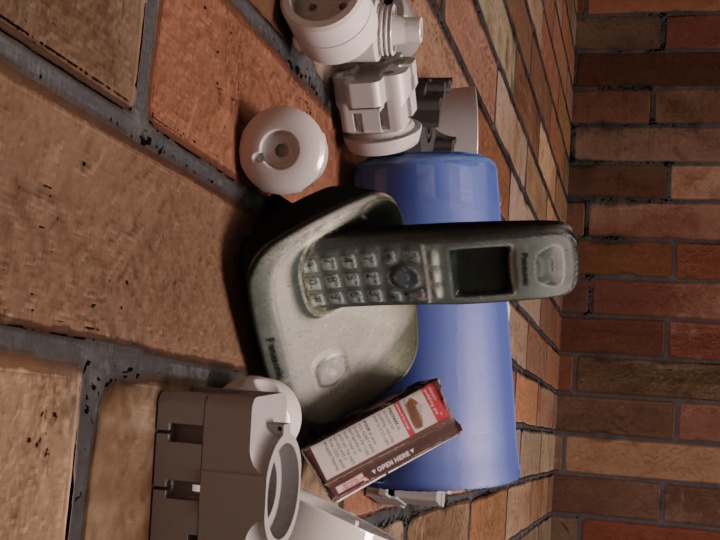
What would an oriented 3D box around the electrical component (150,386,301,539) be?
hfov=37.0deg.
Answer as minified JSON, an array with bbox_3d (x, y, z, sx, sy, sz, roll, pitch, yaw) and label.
[{"bbox_3d":[-0.063,0.103,0.515,0.050,0.056,0.089,12,80,-75],"label":"electrical component"}]

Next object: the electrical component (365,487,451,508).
[{"bbox_3d":[0.047,0.136,0.908,0.078,0.063,0.121,56,39,-66],"label":"electrical component"}]

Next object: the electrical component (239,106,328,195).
[{"bbox_3d":[-0.039,-0.065,0.606,0.062,0.048,0.048,-15,107,-81],"label":"electrical component"}]

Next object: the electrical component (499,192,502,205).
[{"bbox_3d":[0.074,-0.050,0.910,0.138,0.052,0.073,-33,144,-46],"label":"electrical component"}]

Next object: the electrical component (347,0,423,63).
[{"bbox_3d":[0.011,-0.163,0.735,0.043,0.062,0.043,2,90,-81],"label":"electrical component"}]

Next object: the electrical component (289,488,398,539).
[{"bbox_3d":[-0.027,0.146,0.585,0.099,0.099,0.064,47,54,-69],"label":"electrical component"}]

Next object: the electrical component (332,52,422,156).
[{"bbox_3d":[0.013,-0.116,0.763,0.078,0.058,0.057,-61,146,-60],"label":"electrical component"}]

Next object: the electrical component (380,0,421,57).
[{"bbox_3d":[0.019,-0.182,0.797,0.055,0.045,0.045,20,73,-74],"label":"electrical component"}]

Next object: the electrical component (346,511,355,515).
[{"bbox_3d":[-0.029,0.173,0.665,0.055,0.047,0.055,2,90,-75],"label":"electrical component"}]

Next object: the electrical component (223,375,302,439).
[{"bbox_3d":[-0.052,0.079,0.577,0.062,0.043,0.043,30,63,-74],"label":"electrical component"}]

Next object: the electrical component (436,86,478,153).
[{"bbox_3d":[0.089,-0.125,1.023,0.099,0.064,0.099,2,90,-75],"label":"electrical component"}]

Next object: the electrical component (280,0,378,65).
[{"bbox_3d":[-0.010,-0.190,0.675,0.073,0.052,0.138,57,38,-66],"label":"electrical component"}]

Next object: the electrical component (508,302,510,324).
[{"bbox_3d":[0.105,0.050,0.923,0.045,0.045,0.055,72,24,-52],"label":"electrical component"}]
